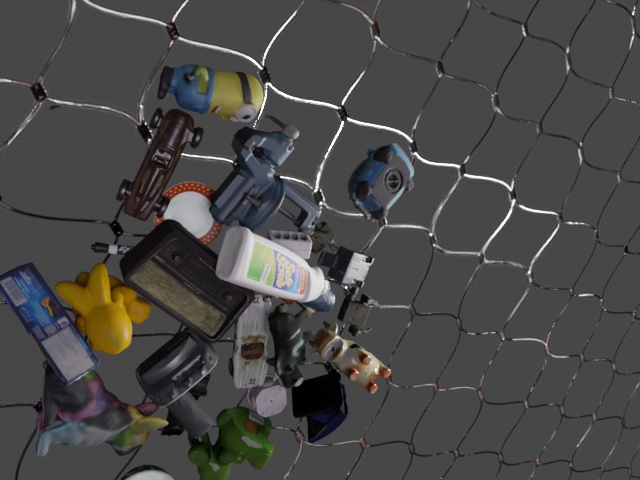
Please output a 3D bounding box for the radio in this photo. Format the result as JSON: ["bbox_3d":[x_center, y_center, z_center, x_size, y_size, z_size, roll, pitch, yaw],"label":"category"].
[{"bbox_3d":[-0.234,0.075,0.981,0.131,0.073,0.229,-46,126,-2],"label":"radio"}]

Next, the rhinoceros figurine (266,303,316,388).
[{"bbox_3d":[-0.061,0.219,1.093,0.112,0.073,0.190,-58,151,-50],"label":"rhinoceros figurine"}]

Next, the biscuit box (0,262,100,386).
[{"bbox_3d":[-0.439,0.136,0.866,0.059,0.063,0.202,-34,88,-32],"label":"biscuit box"}]

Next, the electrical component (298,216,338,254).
[{"bbox_3d":[-0.002,-0.003,1.122,0.063,0.021,0.094,-42,119,-10],"label":"electrical component"}]

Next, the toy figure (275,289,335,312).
[{"bbox_3d":[-0.043,0.110,1.113,0.154,0.064,0.058,20,131,-25],"label":"toy figure"}]

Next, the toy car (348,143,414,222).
[{"bbox_3d":[0.112,-0.116,1.101,0.109,0.103,0.161,46,71,-29],"label":"toy car"}]

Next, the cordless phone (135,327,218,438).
[{"bbox_3d":[-0.241,0.274,1.017,0.146,0.089,0.184,-39,103,-13],"label":"cordless phone"}]

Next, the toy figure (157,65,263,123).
[{"bbox_3d":[-0.184,-0.258,0.928,0.180,0.082,0.089,11,101,-26],"label":"toy figure"}]

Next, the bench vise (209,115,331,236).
[{"bbox_3d":[-0.081,-0.094,0.998,0.240,0.129,0.223,37,84,-34],"label":"bench vise"}]

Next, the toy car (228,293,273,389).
[{"bbox_3d":[-0.140,0.205,1.090,0.073,0.056,0.201,1,104,-27],"label":"toy car"}]

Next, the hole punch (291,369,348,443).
[{"bbox_3d":[0.006,0.360,1.163,0.116,0.142,0.092,-17,112,4],"label":"hole punch"}]

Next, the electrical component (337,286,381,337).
[{"bbox_3d":[0.087,0.163,1.200,0.078,0.045,0.102,26,91,-31],"label":"electrical component"}]

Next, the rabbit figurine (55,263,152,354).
[{"bbox_3d":[-0.353,0.117,0.893,0.122,0.173,0.162,-26,118,-14],"label":"rabbit figurine"}]

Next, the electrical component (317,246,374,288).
[{"bbox_3d":[0.053,0.052,1.136,0.119,0.048,0.074,23,92,-47],"label":"electrical component"}]

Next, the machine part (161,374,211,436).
[{"bbox_3d":[-0.272,0.324,1.068,0.084,0.039,0.138,23,91,-35],"label":"machine part"}]

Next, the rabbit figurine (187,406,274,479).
[{"bbox_3d":[-0.197,0.433,1.095,0.159,0.121,0.170,32,103,-26],"label":"rabbit figurine"}]

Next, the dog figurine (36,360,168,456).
[{"bbox_3d":[-0.386,0.299,0.967,0.219,0.109,0.191,6,98,-32],"label":"dog figurine"}]

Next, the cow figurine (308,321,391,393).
[{"bbox_3d":[0.058,0.251,1.179,0.085,0.127,0.194,-53,134,-4],"label":"cow figurine"}]

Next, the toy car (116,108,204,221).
[{"bbox_3d":[-0.275,-0.130,0.920,0.089,0.053,0.202,27,86,-21],"label":"toy car"}]
